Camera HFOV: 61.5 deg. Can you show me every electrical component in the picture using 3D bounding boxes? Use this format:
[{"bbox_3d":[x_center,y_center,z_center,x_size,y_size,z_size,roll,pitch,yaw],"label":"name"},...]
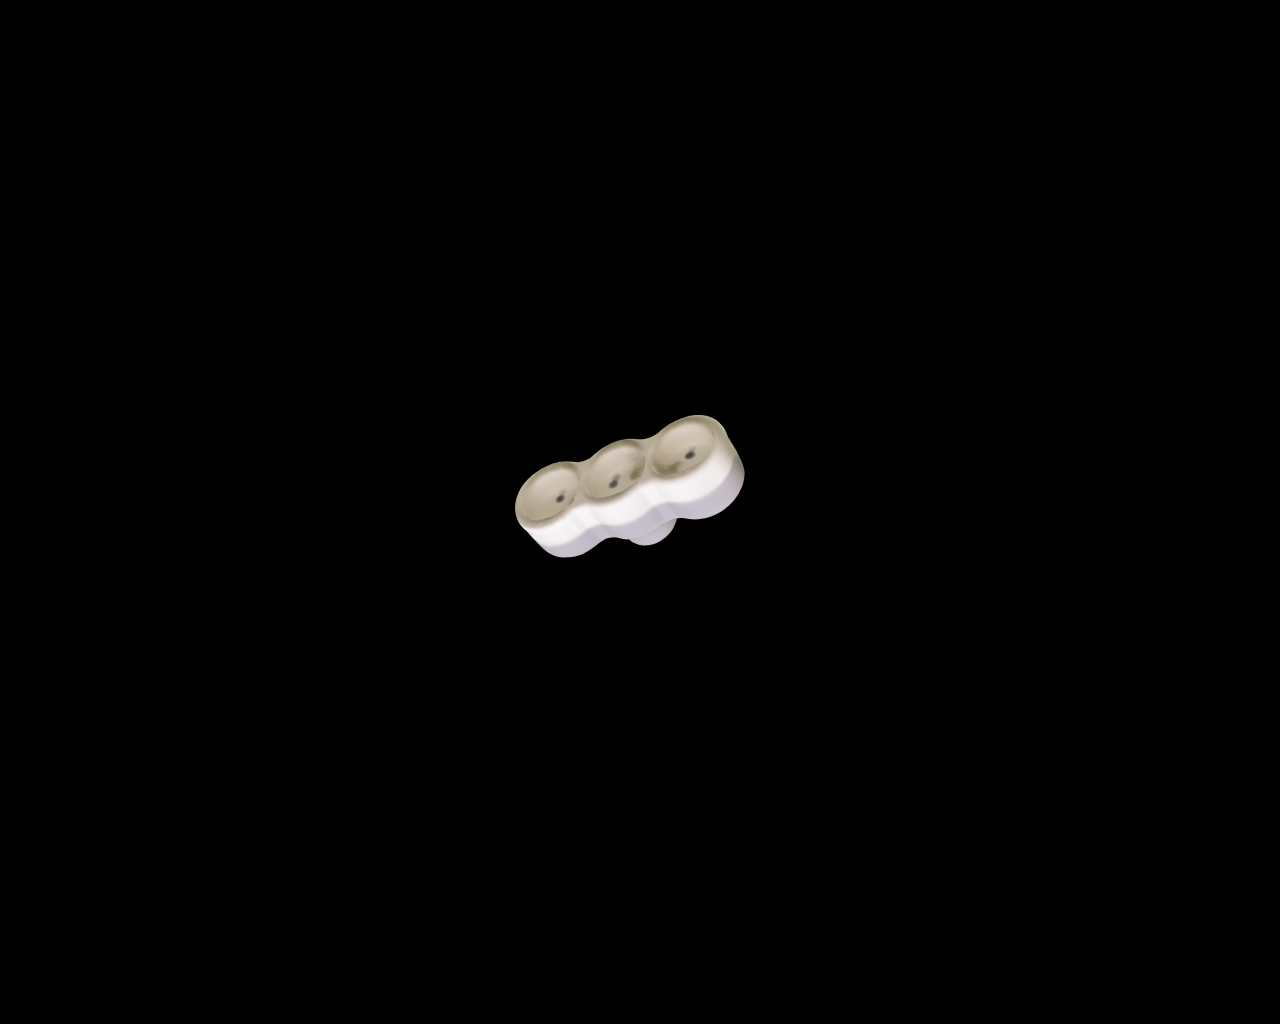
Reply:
[{"bbox_3d":[0.001,-0.003,0.650,0.138,0.052,0.073,-18,-44,19],"label":"electrical component"}]
